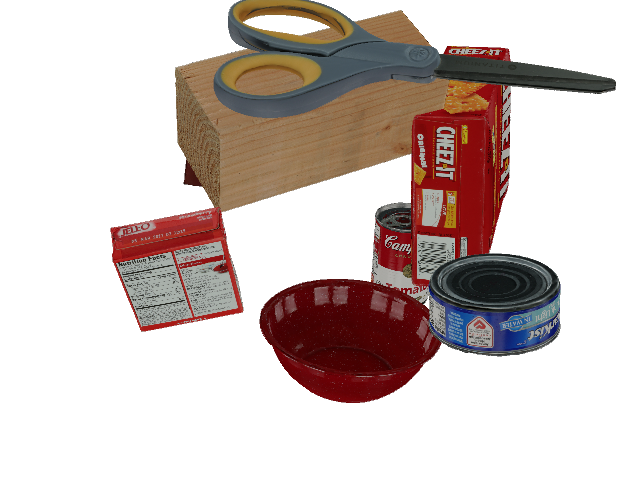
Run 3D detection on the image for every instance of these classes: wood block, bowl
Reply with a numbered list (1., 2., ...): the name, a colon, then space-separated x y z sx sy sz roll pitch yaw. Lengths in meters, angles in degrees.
1. wood block: -0.007 -0.110 0.885 0.205 0.091 0.090 -18 -36 -20
2. bowl: 0.025 0.096 0.949 0.162 0.055 0.162 4 27 -2

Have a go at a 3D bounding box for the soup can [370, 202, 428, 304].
1. soup can: 0.092 0.018 1.197 0.068 0.102 0.068 2 28 -1

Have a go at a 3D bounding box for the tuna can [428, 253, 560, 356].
1. tuna can: 0.113 0.040 0.694 0.086 0.034 0.086 -3 23 1

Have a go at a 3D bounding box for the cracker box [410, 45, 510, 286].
1. cracker box: 0.136 -0.075 1.000 0.072 0.164 0.213 4 27 14

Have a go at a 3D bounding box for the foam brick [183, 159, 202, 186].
1. foam brick: -0.107 -0.091 1.169 0.078 0.051 0.053 7 30 -6

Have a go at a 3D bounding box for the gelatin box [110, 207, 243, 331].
1. gelatin box: -0.094 0.020 0.712 0.073 0.030 0.089 -11 -38 -2

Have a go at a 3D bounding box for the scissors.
1. scissors: 0.034 -0.078 0.529 0.202 0.016 0.096 20 52 21
